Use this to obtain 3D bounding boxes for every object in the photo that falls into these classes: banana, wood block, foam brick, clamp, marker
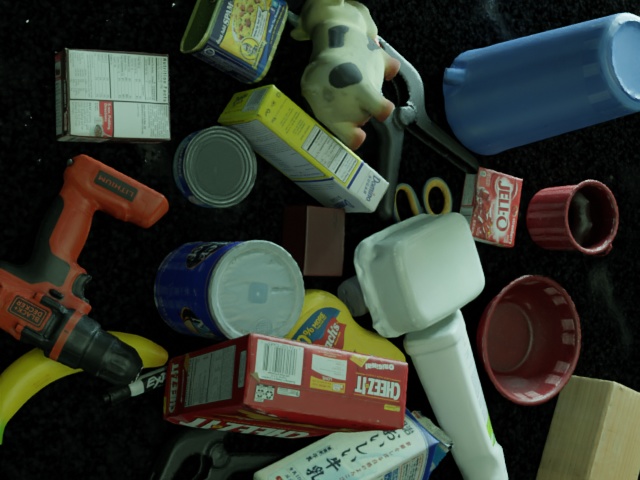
[{"bbox_3d":[-0.245,0.128,1.049,0.197,0.037,0.069,-24,107,-29],"label":"banana"},{"bbox_3d":[0.347,0.288,1.370,0.090,0.090,0.206,25,77,-30],"label":"wood block"},{"bbox_3d":[-0.008,0.001,1.182,0.052,0.051,0.078,4,88,-32],"label":"foam brick"},{"bbox_3d":[-0.106,0.231,1.130,0.171,0.039,0.120,-39,102,-27],"label":"clamp"},{"bbox_3d":[0.102,-0.141,1.252,0.164,0.036,0.210,-20,94,-34],"label":"clamp"},{"bbox_3d":[-0.169,0.143,1.103,0.120,0.020,0.020,-19,99,-29],"label":"marker"}]

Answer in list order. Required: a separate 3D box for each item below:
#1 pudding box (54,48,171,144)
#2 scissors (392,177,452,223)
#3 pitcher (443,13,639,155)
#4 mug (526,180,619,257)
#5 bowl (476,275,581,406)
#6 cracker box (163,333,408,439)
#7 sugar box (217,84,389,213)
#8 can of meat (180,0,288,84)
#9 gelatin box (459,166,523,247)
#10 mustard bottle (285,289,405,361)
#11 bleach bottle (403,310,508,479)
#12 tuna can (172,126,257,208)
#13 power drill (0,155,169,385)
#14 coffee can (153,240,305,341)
[{"bbox_3d":[-0.207,-0.144,1.071,0.113,0.039,0.090,-1,90,-33],"label":"pudding box"},{"bbox_3d":[0.148,0.011,1.295,0.096,0.016,0.201,-38,108,-26],"label":"scissors"},{"bbox_3d":[0.277,-0.179,1.242,0.149,0.243,0.145,-32,104,-34],"label":"pitcher"},{"bbox_3d":[0.325,-0.020,1.363,0.117,0.082,0.093,42,70,-24],"label":"mug"},{"bbox_3d":[0.249,0.123,1.332,0.161,0.055,0.162,0,90,-31],"label":"bowl"},{"bbox_3d":[-0.040,0.149,1.034,0.164,0.214,0.072,13,72,-25],"label":"cracker box"},{"bbox_3d":[-0.017,-0.095,1.153,0.176,0.093,0.048,36,74,-26],"label":"sugar box"},{"bbox_3d":[-0.089,-0.227,1.132,0.083,0.058,0.102,25,78,-30],"label":"can of meat"},{"bbox_3d":[0.211,-0.041,1.325,0.073,0.030,0.089,13,83,-31],"label":"gelatin box"},{"bbox_3d":[0.000,0.110,1.180,0.191,0.058,0.096,41,90,-23],"label":"mustard bottle"},{"bbox_3d":[0.171,0.211,1.264,0.102,0.068,0.251,-54,126,-68],"label":"bleach bottle"},{"bbox_3d":[-0.112,-0.076,1.130,0.086,0.034,0.086,0,90,-31],"label":"tuna can"},{"bbox_3d":[-0.221,0.027,1.024,0.184,0.057,0.187,29,71,-5],"label":"power drill"},{"bbox_3d":[-0.094,0.052,1.077,0.102,0.141,0.103,0,90,-31],"label":"coffee can"}]
